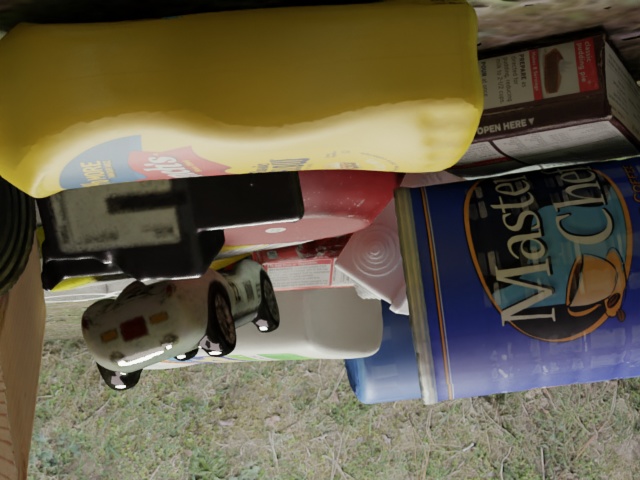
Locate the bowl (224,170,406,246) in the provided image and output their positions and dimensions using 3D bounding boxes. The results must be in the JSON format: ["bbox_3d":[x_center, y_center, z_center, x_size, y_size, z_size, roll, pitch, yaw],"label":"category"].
[{"bbox_3d":[-0.022,-0.031,0.532,0.162,0.055,0.162,-5,173,-1],"label":"bowl"}]

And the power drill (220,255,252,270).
[{"bbox_3d":[-0.048,0.024,0.971,0.187,0.057,0.185,-2,170,-45],"label":"power drill"}]

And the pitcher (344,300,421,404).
[{"bbox_3d":[0.141,0.066,0.897,0.242,0.145,0.149,-10,137,-5],"label":"pitcher"}]

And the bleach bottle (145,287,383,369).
[{"bbox_3d":[-0.080,0.071,0.853,0.251,0.068,0.102,-11,167,37],"label":"bleach bottle"}]

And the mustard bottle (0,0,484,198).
[{"bbox_3d":[-0.047,-0.047,0.362,0.191,0.058,0.096,-4,178,-6],"label":"mustard bottle"}]

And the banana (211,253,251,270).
[{"bbox_3d":[-0.107,0.014,0.843,0.198,0.037,0.069,-22,-175,41],"label":"banana"}]

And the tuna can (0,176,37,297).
[{"bbox_3d":[-0.154,-0.015,0.431,0.034,0.086,0.086,-6,173,22],"label":"tuna can"}]

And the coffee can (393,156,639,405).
[{"bbox_3d":[0.110,0.017,0.494,0.140,0.103,0.103,-8,173,5],"label":"coffee can"}]

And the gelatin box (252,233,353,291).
[{"bbox_3d":[-0.005,0.001,0.755,0.089,0.030,0.073,-3,-143,-12],"label":"gelatin box"}]

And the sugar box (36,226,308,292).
[{"bbox_3d":[-0.070,-0.009,0.642,0.175,0.048,0.094,-13,179,-32],"label":"sugar box"}]

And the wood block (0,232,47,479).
[{"bbox_3d":[-0.189,0.045,0.526,0.090,0.091,0.206,-4,-158,-10],"label":"wood block"}]

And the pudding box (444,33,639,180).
[{"bbox_3d":[0.094,-0.055,0.481,0.090,0.039,0.113,-9,175,23],"label":"pudding box"}]
